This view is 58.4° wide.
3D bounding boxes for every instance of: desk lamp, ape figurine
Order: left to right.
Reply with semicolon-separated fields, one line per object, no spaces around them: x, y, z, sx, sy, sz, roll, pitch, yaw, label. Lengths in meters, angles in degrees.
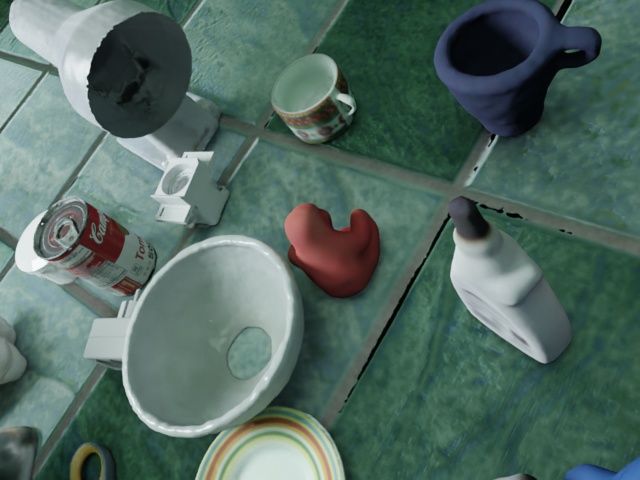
-0.202;-0.161;0.594;0.202;0.214;0.118;28;79;37;desk lamp
0.004;0.002;0.467;0.077;0.092;0.076;-11;59;24;ape figurine

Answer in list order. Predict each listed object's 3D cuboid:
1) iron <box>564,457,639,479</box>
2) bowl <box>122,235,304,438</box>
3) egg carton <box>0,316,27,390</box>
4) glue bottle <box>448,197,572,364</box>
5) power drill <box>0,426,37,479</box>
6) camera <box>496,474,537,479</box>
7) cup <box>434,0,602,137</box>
0.211;0.184;0.219;0.118;0.142;0.257;-35;52;8;iron
-0.077;0.083;0.477;0.167;0.075;0.167;-13;58;22;bowl
-0.394;0.151;0.619;0.150;0.070;0.107;-47;52;-1;egg carton
0.107;0.021;0.347;0.037;0.174;0.078;-49;52;-3;glue bottle
-0.356;0.190;0.488;0.075;0.209;0.229;-20;56;18;power drill
0.094;0.214;0.293;0.143;0.101;0.136;-41;52;3;camera
0.159;-0.128;0.451;0.117;0.095;0.092;3;66;30;cup
